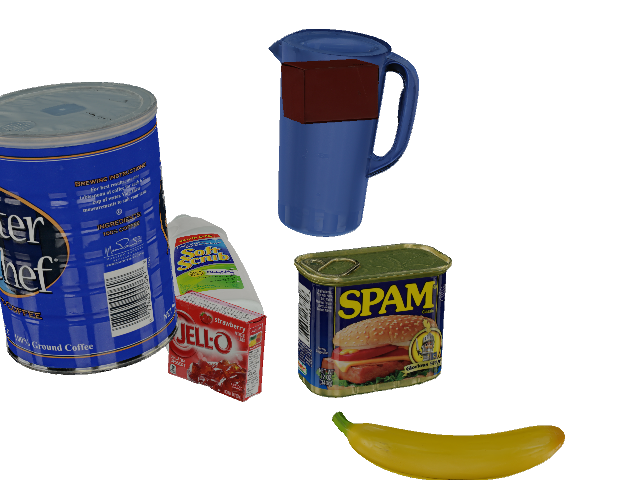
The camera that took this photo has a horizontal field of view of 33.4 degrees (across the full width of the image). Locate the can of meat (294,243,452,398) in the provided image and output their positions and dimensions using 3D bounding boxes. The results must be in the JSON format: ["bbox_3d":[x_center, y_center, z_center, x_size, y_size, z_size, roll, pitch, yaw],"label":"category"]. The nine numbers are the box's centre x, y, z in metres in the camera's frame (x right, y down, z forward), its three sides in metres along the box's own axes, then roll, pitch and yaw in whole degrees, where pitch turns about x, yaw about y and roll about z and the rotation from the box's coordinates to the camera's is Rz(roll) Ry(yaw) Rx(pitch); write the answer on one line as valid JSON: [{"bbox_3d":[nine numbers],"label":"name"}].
[{"bbox_3d":[0.034,0.052,0.712,0.102,0.084,0.057,-6,18,-21],"label":"can of meat"}]

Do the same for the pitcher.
[{"bbox_3d":[0.019,-0.131,1.313,0.144,0.243,0.149,-9,27,-28],"label":"pitcher"}]

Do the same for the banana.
[{"bbox_3d":[0.109,0.168,0.875,0.197,0.037,0.069,6,36,-3],"label":"banana"}]

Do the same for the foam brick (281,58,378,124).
[{"bbox_3d":[0.009,-0.137,0.982,0.078,0.051,0.053,-6,18,-23],"label":"foam brick"}]

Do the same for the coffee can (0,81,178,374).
[{"bbox_3d":[-0.138,-0.009,0.610,0.103,0.140,0.103,-2,24,1],"label":"coffee can"}]

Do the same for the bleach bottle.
[{"bbox_3d":[-0.134,0.035,1.136,0.102,0.068,0.251,-5,26,-16],"label":"bleach bottle"}]

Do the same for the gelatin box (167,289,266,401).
[{"bbox_3d":[-0.091,0.090,0.924,0.089,0.073,0.030,16,20,31],"label":"gelatin box"}]
